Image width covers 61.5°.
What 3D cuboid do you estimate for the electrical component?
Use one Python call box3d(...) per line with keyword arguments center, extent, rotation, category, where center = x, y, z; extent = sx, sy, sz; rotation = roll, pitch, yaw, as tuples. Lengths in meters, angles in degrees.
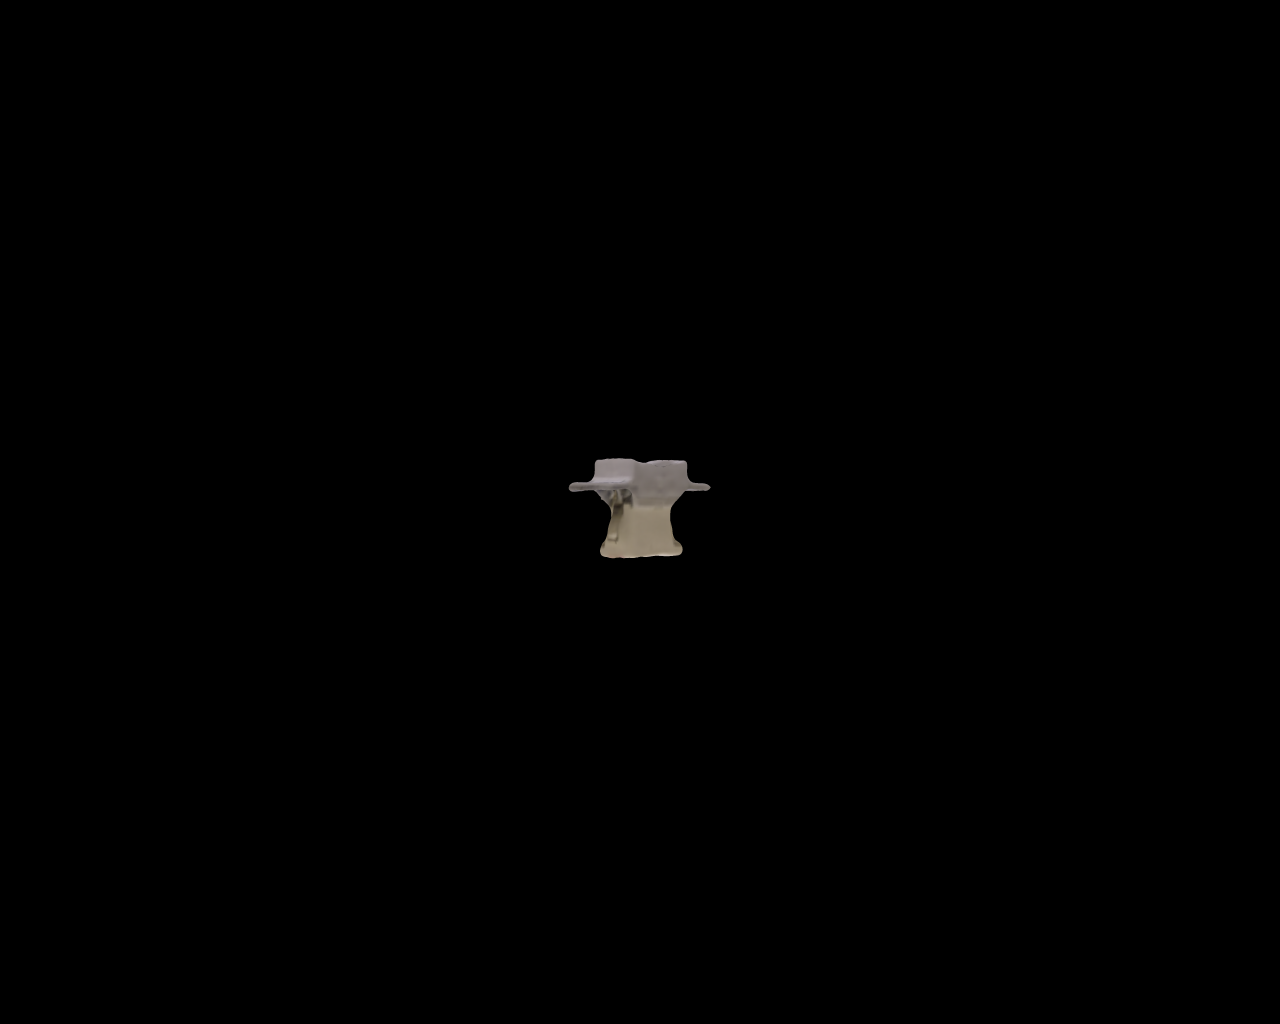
box3d(center=(0.001, -0.003, 0.650), extent=(0.081, 0.063, 0.042), rotation=(0, 0, -37), category="electrical component")
